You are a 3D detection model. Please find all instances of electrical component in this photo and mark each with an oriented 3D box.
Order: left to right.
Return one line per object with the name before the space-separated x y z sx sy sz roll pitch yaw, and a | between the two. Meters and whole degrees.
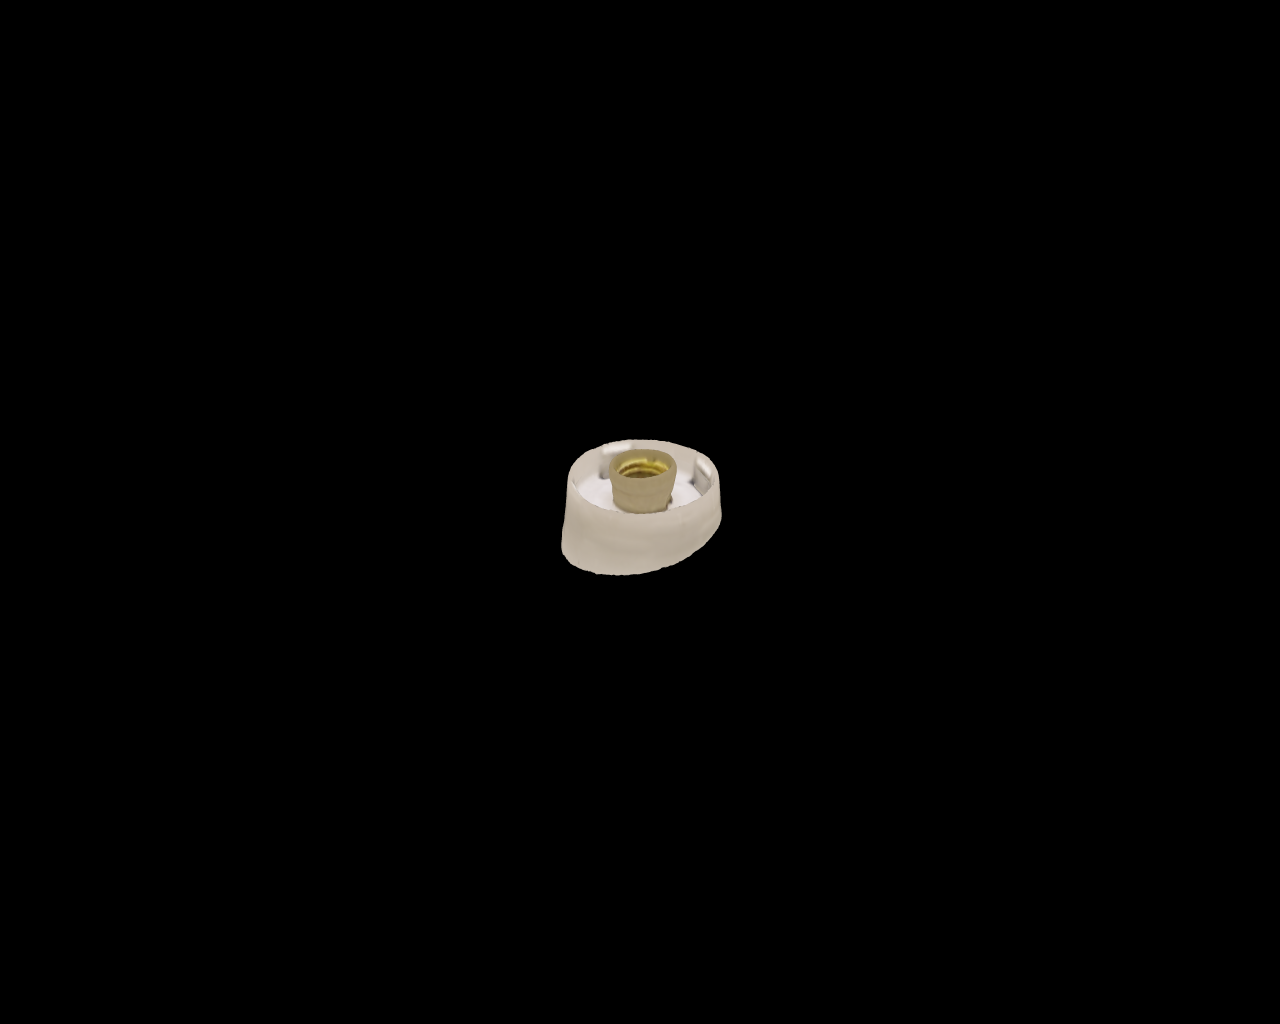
electrical component | 0.001 -0.003 0.650 0.099 0.064 0.099 0 32 0
